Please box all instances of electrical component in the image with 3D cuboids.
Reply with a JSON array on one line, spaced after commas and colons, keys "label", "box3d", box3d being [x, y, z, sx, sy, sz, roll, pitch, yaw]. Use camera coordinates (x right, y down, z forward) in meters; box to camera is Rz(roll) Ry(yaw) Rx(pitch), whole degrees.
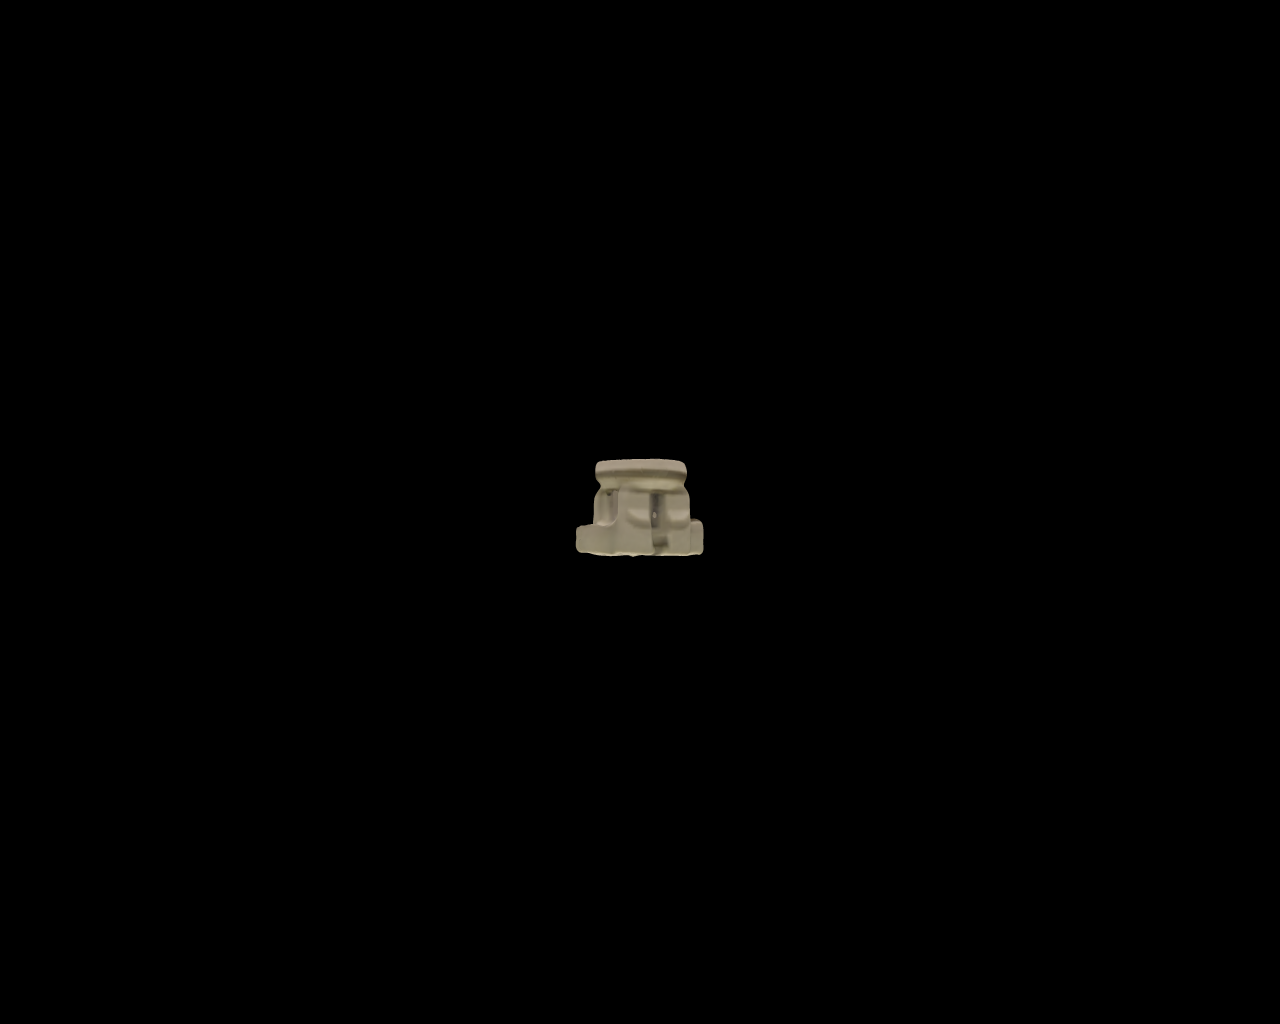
[{"label": "electrical component", "box3d": [0.001, -0.003, 0.650, 0.078, 0.057, 0.058, 2, -4, -27]}]
